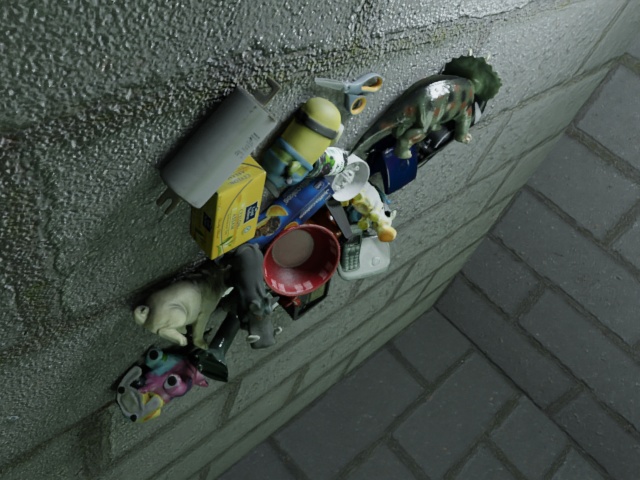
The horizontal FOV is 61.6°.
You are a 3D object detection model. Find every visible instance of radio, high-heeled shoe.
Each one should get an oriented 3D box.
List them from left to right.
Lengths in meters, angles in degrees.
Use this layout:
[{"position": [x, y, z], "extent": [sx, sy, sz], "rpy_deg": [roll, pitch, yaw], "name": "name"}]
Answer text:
[{"position": [-0.040, 0.120, 1.436], "extent": [0.131, 0.073, 0.229], "rpy_deg": [-37, 158, -22], "name": "radio"}, {"position": [0.297, -0.266, 1.302], "extent": [0.145, 0.086, 0.248], "rpy_deg": [-39, 174, -45], "name": "high-heeled shoe"}]

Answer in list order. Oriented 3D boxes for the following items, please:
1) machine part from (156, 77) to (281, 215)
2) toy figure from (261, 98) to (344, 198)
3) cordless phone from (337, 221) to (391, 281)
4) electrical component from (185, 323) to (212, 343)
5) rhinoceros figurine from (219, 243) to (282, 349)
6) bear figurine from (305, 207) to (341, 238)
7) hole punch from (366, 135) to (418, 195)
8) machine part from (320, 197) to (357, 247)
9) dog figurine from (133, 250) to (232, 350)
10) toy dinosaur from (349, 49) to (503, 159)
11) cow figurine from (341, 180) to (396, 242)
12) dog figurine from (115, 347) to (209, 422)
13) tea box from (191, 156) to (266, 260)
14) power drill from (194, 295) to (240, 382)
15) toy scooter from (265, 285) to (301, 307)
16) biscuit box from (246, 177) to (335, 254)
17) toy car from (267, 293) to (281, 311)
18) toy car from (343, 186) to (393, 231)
[{"position": [-0.142, -0.129, 0.756], "extent": [0.243, 0.079, 0.079], "rpy_deg": [-46, 160, 4], "name": "machine part"}, {"position": [-0.035, -0.157, 0.907], "extent": [0.180, 0.082, 0.089], "rpy_deg": [-44, 162, 5], "name": "toy figure"}, {"position": [0.109, 0.010, 1.335], "extent": [0.147, 0.089, 0.184], "rpy_deg": [-12, 140, -14], "name": "cordless phone"}, {"position": [-0.281, 0.202, 1.176], "extent": [0.078, 0.045, 0.102], "rpy_deg": [-40, 159, -16], "name": "electrical component"}, {"position": [-0.121, 0.101, 0.972], "extent": [0.073, 0.190, 0.112], "rpy_deg": [-7, 176, -44], "name": "rhinoceros figurine"}, {"position": [-0.005, -0.006, 1.191], "extent": [0.196, 0.132, 0.120], "rpy_deg": [-26, 127, -27], "name": "bear figurine"}, {"position": [0.171, -0.180, 1.251], "extent": [0.142, 0.092, 0.115], "rpy_deg": [-30, 152, -27], "name": "hole punch"}, {"position": [0.035, -0.056, 1.162], "extent": [0.039, 0.139, 0.084], "rpy_deg": [-29, 172, 31], "name": "machine part"}, {"position": [-0.239, 0.088, 0.999], "extent": [0.190, 0.121, 0.172], "rpy_deg": [-64, 153, -4], "name": "dog figurine"}, {"position": [0.241, -0.290, 1.141], "extent": [0.405, 0.131, 0.192], "rpy_deg": [-25, 140, -34], "name": "toy dinosaur"}, {"position": [0.121, -0.074, 1.249], "extent": [0.068, 0.167, 0.098], "rpy_deg": [-25, -155, 40], "name": "cow figurine"}, {"position": [-0.335, 0.320, 1.218], "extent": [0.191, 0.108, 0.219], "rpy_deg": [-46, 162, -1], "name": "dog figurine"}, {"position": [-0.155, -0.056, 0.889], "extent": [0.098, 0.068, 0.169], "rpy_deg": [-31, 155, -31], "name": "tea box"}, {"position": [-0.198, 0.212, 1.217], "extent": [0.231, 0.086, 0.207], "rpy_deg": [95, 21, -52], "name": "power drill"}, {"position": [-0.103, 0.091, 1.174], "extent": [0.075, 0.135, 0.183], "rpy_deg": [-45, 159, 4], "name": "toy scooter"}, {"position": [-0.064, -0.053, 1.078], "extent": [0.202, 0.059, 0.062], "rpy_deg": [-44, 159, -2], "name": "biscuit box"}, {"position": [-0.088, 0.095, 1.298], "extent": [0.201, 0.073, 0.056], "rpy_deg": [-48, 163, 7], "name": "toy car"}, {"position": [0.130, -0.076, 1.347], "extent": [0.109, 0.103, 0.161], "rpy_deg": [-48, 161, 6], "name": "toy car"}]
